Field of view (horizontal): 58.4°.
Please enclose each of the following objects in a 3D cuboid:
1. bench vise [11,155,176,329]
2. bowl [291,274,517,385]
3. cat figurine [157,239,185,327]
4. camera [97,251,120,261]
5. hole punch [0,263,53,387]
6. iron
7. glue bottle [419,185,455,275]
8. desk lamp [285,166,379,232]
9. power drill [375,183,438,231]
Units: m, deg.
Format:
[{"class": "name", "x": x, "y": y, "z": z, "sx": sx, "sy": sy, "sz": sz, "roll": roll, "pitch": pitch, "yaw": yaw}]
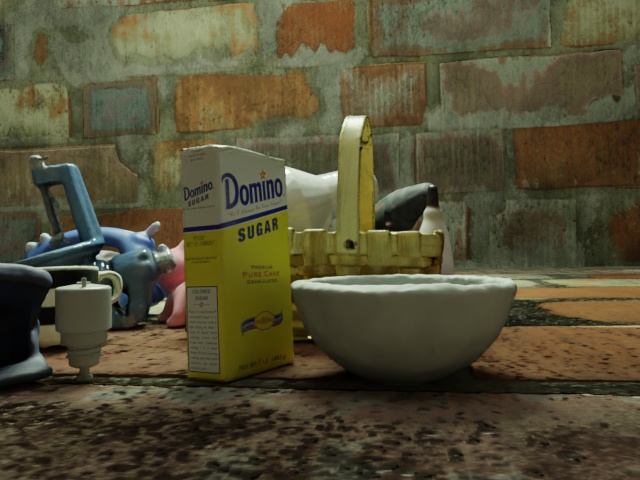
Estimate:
[{"class": "bench vise", "x": -0.299, "y": 0.004, "z": 0.735, "sx": 0.208, "sy": 0.220, "sz": 0.121, "roll": 0, "pitch": -1, "yaw": -31}, {"class": "bowl", "x": 0.061, "y": 0.065, "z": 0.430, "sx": 0.167, "sy": 0.075, "sz": 0.167, "roll": -1, "pitch": -1, "yaw": 0}, {"class": "cat figurine", "x": -0.186, "y": 0.054, "z": 0.778, "sx": 0.067, "sy": 0.118, "sz": 0.127, "roll": 0, "pitch": -1, "yaw": -29}, {"class": "camera", "x": -0.349, "y": 0.068, "z": 0.987, "sx": 0.143, "sy": 0.101, "sz": 0.137, "roll": -1, "pitch": -1, "yaw": 11}, {"class": "hole punch", "x": -0.263, "y": 0.062, "z": 0.417, "sx": 0.100, "sy": 0.091, "sz": 0.109, "roll": -2, "pitch": -1, "yaw": 43}, {"class": "iron", "x": -0.349, "y": 0.045, "z": 0.839, "sx": 0.258, "sy": 0.141, "sz": 0.118, "roll": -1, "pitch": -1, "yaw": -2}, {"class": "glue bottle", "x": 0.138, "y": 0.020, "z": 0.697, "sx": 0.037, "sy": 0.173, "sz": 0.078, "roll": -1, "pitch": -1, "yaw": -6}, {"class": "desk lamp", "x": 0.007, "y": 0.003, "z": 0.783, "sx": 0.204, "sy": 0.213, "sz": 0.117, "roll": 0, "pitch": -1, "yaw": -26}, {"class": "power drill", "x": 0.149, "y": 0.008, "z": 1.065, "sx": 0.076, "sy": 0.208, "sz": 0.229, "roll": -1, "pitch": -1, "yaw": -23}]
